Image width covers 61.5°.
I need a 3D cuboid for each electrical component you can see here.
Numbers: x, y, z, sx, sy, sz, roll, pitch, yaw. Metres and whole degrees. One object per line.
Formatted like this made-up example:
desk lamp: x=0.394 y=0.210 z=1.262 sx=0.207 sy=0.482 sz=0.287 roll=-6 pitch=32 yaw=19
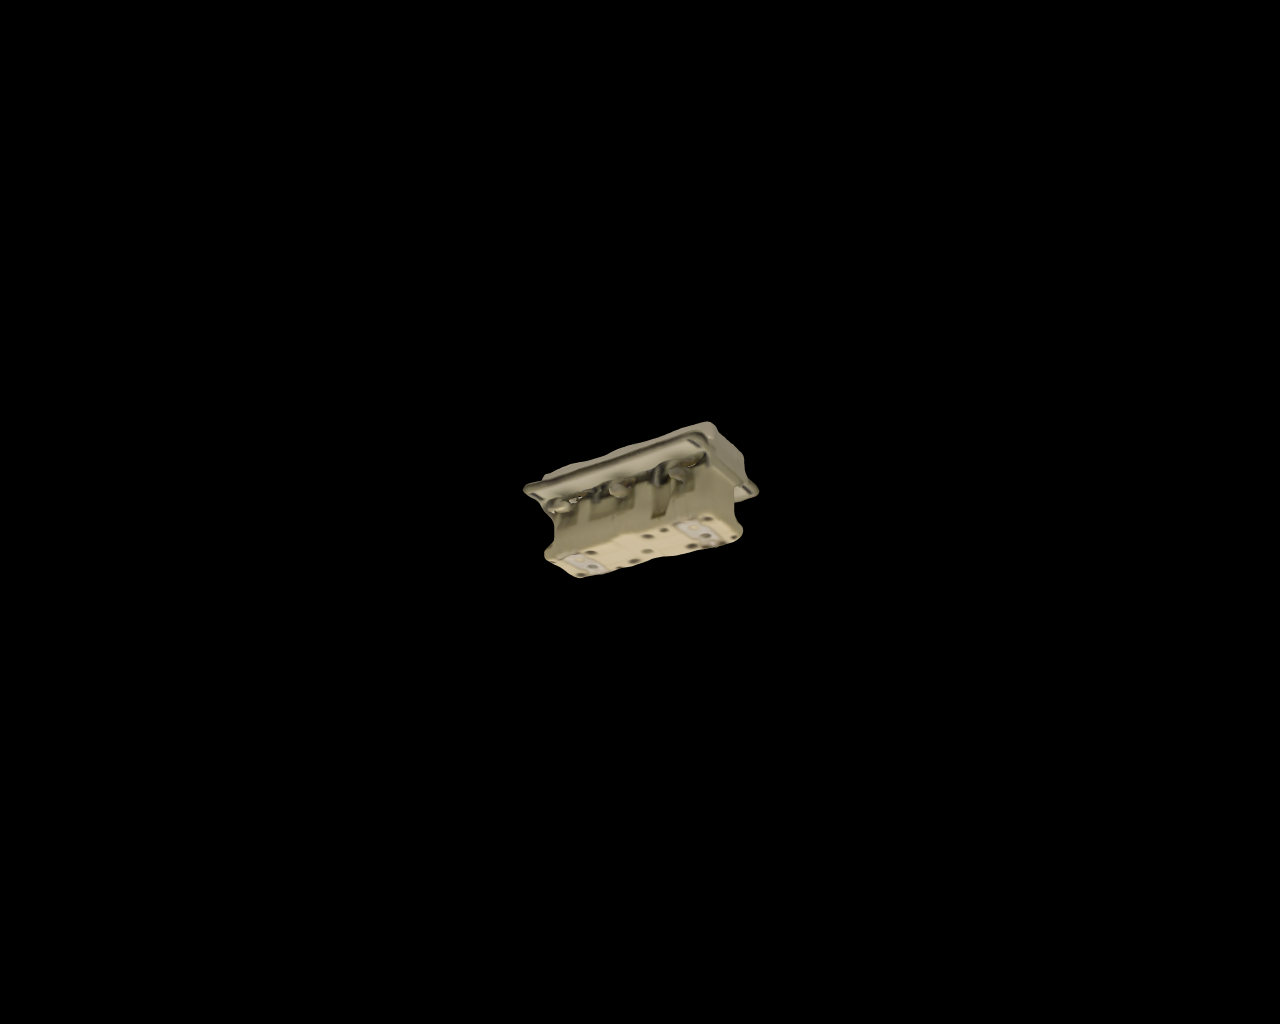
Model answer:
electrical component: x=0.001 y=-0.003 z=0.650 sx=0.121 sy=0.063 sz=0.078 roll=-15 pitch=-32 yaw=27
